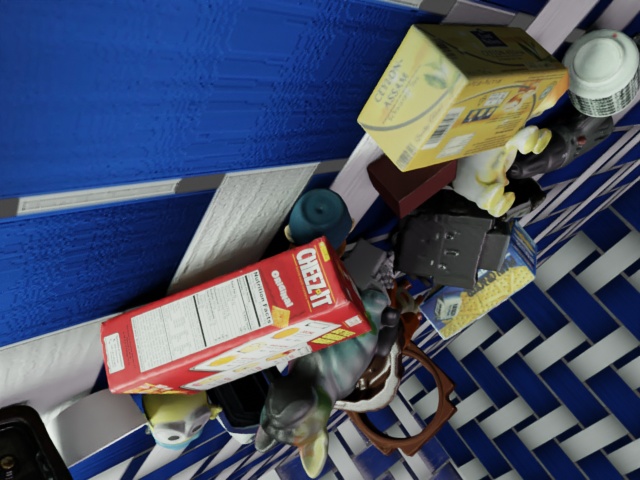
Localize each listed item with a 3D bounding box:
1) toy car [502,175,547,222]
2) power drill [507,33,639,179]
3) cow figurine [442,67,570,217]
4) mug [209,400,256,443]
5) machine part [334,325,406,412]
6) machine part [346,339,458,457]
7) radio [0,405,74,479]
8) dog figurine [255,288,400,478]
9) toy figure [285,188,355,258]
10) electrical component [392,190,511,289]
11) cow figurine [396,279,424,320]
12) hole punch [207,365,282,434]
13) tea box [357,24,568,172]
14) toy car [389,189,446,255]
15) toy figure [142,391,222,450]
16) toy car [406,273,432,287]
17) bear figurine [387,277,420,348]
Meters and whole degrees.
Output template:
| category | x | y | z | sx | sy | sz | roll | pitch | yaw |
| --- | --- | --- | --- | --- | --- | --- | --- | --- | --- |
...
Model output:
| category | x | y | z | sx | sy | sz | roll | pitch | yaw |
| --- | --- | --- | --- | --- | --- | --- | --- | --- | --- |
| toy car | 0.285 | -0.061 | 0.850 | 0.202 | 0.074 | 0.056 | -21 | 151 | -36 |
| power drill | 0.382 | -0.179 | 0.753 | 0.232 | 0.086 | 0.207 | -22 | 151 | -38 |
| cow figurine | 0.194 | -0.118 | 0.584 | 0.068 | 0.098 | 0.167 | 7 | 114 | -53 |
| mug | -0.120 | 0.241 | 0.792 | 0.081 | 0.107 | 0.109 | -34 | 161 | -12 |
| machine part | 0.048 | 0.175 | 0.825 | 0.179 | 0.179 | 0.056 | -45 | 171 | 19 |
| machine part | 0.160 | 0.316 | 1.093 | 0.201 | 0.202 | 0.087 | -45 | 155 | -1 |
| radio | -0.261 | 0.261 | 0.441 | 0.073 | 0.230 | 0.131 | -46 | 161 | 31 |
| dog figurine | 0.007 | 0.162 | 0.648 | 0.219 | 0.109 | 0.191 | -67 | 155 | -13 |
| toy figure | 0.000 | 0.000 | 0.546 | 0.154 | 0.064 | 0.058 | 96 | 14 | -68 |
| electrical component | 0.160 | -0.002 | 0.660 | 0.058 | 0.134 | 0.114 | -73 | 167 | -49 |
| cow figurine | 0.140 | 0.141 | 1.040 | 0.127 | 0.085 | 0.194 | -40 | 161 | -11 |
| hole punch | -0.093 | 0.201 | 0.729 | 0.092 | 0.142 | 0.115 | -37 | 145 | -6 |
| tea box | 0.126 | -0.126 | 0.466 | 0.169 | 0.068 | 0.098 | -18 | 153 | -42 |
| toy car | 0.180 | -0.011 | 0.751 | 0.109 | 0.103 | 0.161 | -20 | 155 | -41 |
| toy figure | -0.184 | 0.214 | 0.676 | 0.082 | 0.089 | 0.180 | -42 | 172 | -25 |
| toy car | 0.209 | 0.045 | 0.987 | 0.089 | 0.053 | 0.202 | -44 | 157 | 8 |
| bear figurine | 0.057 | 0.165 | 0.918 | 0.196 | 0.120 | 0.132 | -28 | -166 | 29 |
